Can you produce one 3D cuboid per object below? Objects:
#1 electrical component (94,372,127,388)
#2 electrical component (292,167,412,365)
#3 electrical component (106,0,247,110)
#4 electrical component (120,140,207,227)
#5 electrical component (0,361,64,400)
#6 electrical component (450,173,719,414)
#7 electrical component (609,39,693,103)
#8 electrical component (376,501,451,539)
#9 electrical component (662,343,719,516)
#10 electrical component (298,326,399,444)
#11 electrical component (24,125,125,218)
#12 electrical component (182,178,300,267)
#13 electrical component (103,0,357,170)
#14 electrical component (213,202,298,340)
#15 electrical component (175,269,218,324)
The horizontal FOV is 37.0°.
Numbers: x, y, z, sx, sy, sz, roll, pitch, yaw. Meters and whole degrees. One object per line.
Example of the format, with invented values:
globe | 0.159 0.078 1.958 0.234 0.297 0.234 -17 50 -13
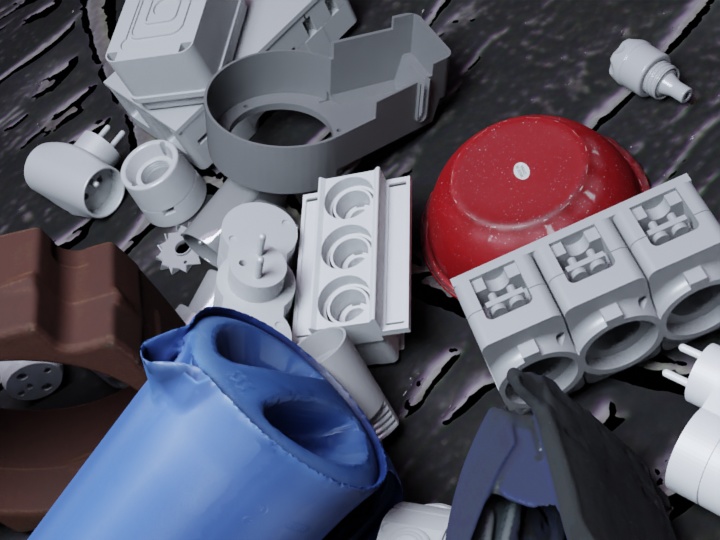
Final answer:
electrical component | -0.192 0.049 0.785 0.081 0.043 0.043 28 71 35
electrical component | 0.000 0.000 0.728 0.079 0.063 0.121 -9 55 16
electrical component | -0.140 -0.186 0.838 0.078 0.057 0.113 -3 56 20
electrical component | -0.156 -0.069 0.850 0.055 0.047 0.055 -11 54 15
electrical component | -0.247 0.062 0.797 0.045 0.045 0.055 -30 52 0
electrical component | 0.142 0.021 0.638 0.150 0.089 0.061 -24 52 5
electrical component | 0.207 -0.137 0.757 0.035 0.035 0.061 -41 54 -8
electrical component | 0.042 0.166 0.586 0.051 0.080 0.080 2 58 30
electrical component | 0.208 0.065 0.605 0.074 0.052 0.138 26 71 34
electrical component | -0.009 0.080 0.669 0.043 0.081 0.043 -26 22 11
electrical component | -0.226 -0.088 0.893 0.077 0.044 0.079 22 68 33
electrical component | -0.079 -0.036 0.798 0.079 0.043 0.077 24 69 33
electrical component | -0.104 -0.180 0.896 0.186 0.060 0.105 -46 53 -12
electrical component | -0.068 0.008 0.700 0.052 0.073 0.138 7 50 -8
electrical component | -0.107 0.034 0.760 0.045 0.045 0.055 28 71 34
